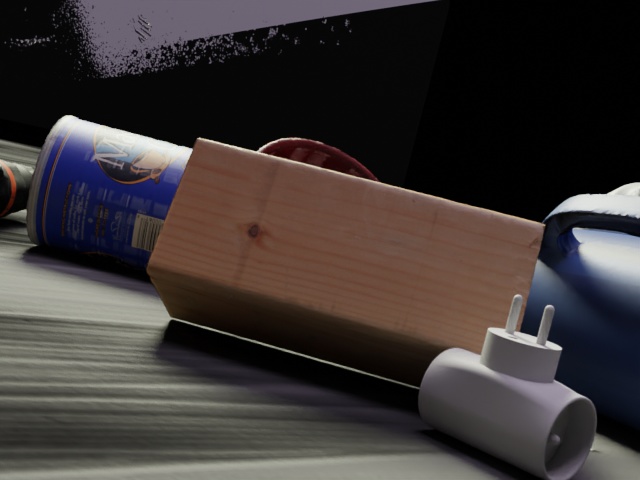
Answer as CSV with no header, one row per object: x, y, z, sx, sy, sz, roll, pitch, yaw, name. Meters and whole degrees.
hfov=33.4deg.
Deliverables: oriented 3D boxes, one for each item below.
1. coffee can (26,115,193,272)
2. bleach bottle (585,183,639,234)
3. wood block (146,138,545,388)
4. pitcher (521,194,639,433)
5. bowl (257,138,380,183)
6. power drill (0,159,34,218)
-0.138,-0.028,0.816,0.140,0.103,0.103,15,5,2,coffee can
0.244,0.016,0.895,0.102,0.068,0.251,-3,-24,-9,bleach bottle
0.016,0.020,0.628,0.206,0.090,0.090,15,-21,9,wood block
0.194,0.047,0.701,0.144,0.149,0.243,9,4,-36,pitcher
-0.006,0.001,0.838,0.161,0.162,0.055,11,-36,-32,bowl
-0.339,-0.061,0.869,0.188,0.057,0.184,15,5,12,power drill
